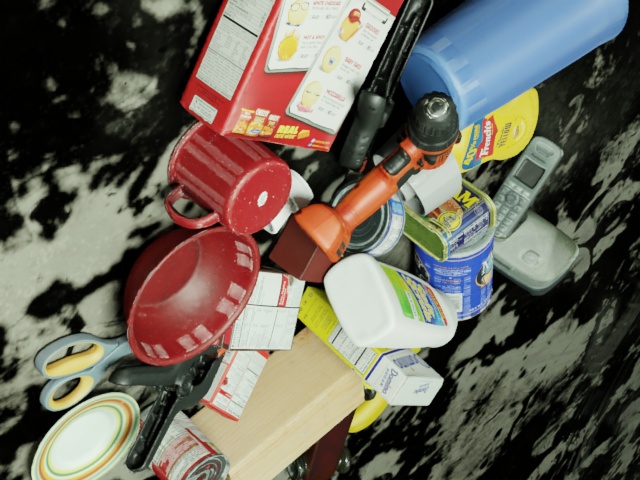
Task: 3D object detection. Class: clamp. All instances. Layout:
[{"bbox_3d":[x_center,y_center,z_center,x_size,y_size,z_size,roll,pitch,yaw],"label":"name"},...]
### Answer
[{"bbox_3d":[0.052,-0.130,1.073,0.210,0.036,0.164,112,4,-49],"label":"clamp"},{"bbox_3d":[-0.155,0.161,1.112,0.171,0.039,0.120,-27,129,-52],"label":"clamp"}]

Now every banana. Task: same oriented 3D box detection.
[{"bbox_3d":[0.084,0.200,1.497,0.198,0.037,0.069,-57,148,9],"label":"banana"}]

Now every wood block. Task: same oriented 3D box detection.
[{"bbox_3d":[-0.053,0.207,1.280,0.205,0.091,0.090,-37,146,-23],"label":"wood block"}]

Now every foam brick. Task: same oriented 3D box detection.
[{"bbox_3d":[-0.008,0.001,1.168,0.051,0.053,0.078,8,115,-55],"label":"foam brick"}]

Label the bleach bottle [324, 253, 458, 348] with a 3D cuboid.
[{"bbox_3d":[0.100,0.077,1.251,0.068,0.102,0.250,-31,161,22],"label":"bleach bottle"}]

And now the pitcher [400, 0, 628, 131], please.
[{"bbox_3d":[0.202,-0.216,1.163,0.242,0.145,0.149,-35,132,-19],"label":"pitcher"}]

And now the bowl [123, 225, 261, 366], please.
[{"bbox_3d":[-0.136,0.043,1.044,0.161,0.055,0.162,-32,143,-29],"label":"bowl"}]

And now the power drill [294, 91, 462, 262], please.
[{"bbox_3d":[0.061,-0.062,1.054,0.187,0.057,0.184,-40,170,-2],"label":"power drill"}]

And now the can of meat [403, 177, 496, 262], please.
[{"bbox_3d":[0.146,-0.032,1.286,0.083,0.102,0.057,-36,145,-20],"label":"can of meat"}]

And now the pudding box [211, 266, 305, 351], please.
[{"bbox_3d":[-0.068,0.074,1.154,0.113,0.039,0.090,9,94,-52],"label":"pudding box"}]

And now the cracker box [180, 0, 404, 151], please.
[{"bbox_3d":[-0.014,-0.192,0.951,0.163,0.072,0.214,2,119,-54],"label":"cracker box"}]

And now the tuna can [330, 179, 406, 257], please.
[{"bbox_3d":[0.050,-0.025,1.185,0.033,0.086,0.086,11,113,-54],"label":"tuna can"}]

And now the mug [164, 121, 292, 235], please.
[{"bbox_3d":[-0.089,-0.051,0.985,0.117,0.082,0.093,-36,145,-24],"label":"mug"}]

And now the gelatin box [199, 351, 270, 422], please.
[{"bbox_3d":[-0.100,0.153,1.204,0.089,0.030,0.073,-64,150,-13],"label":"gelatin box"}]

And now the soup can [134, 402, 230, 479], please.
[{"bbox_3d":[-0.155,0.230,1.160,0.068,0.102,0.068,-32,143,-29],"label":"soup can"}]

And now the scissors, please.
[{"bbox_3d":[-0.203,0.121,1.074,0.201,0.016,0.096,-5,127,-50],"label":"scissors"}]

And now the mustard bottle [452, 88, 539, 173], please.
[{"bbox_3d":[0.181,-0.130,1.273,0.191,0.058,0.096,-19,135,-41],"label":"mustard bottle"}]

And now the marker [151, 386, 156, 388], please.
[{"bbox_3d":[-0.160,0.157,1.160,0.020,0.020,0.121,-54,148,4],"label":"marker"}]

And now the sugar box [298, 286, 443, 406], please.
[{"bbox_3d":[0.056,0.124,1.253,0.093,0.176,0.048,13,111,-55],"label":"sugar box"}]

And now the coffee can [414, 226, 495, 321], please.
[{"bbox_3d":[0.171,0.023,1.368,0.102,0.103,0.140,-38,145,-22],"label":"coffee can"}]
